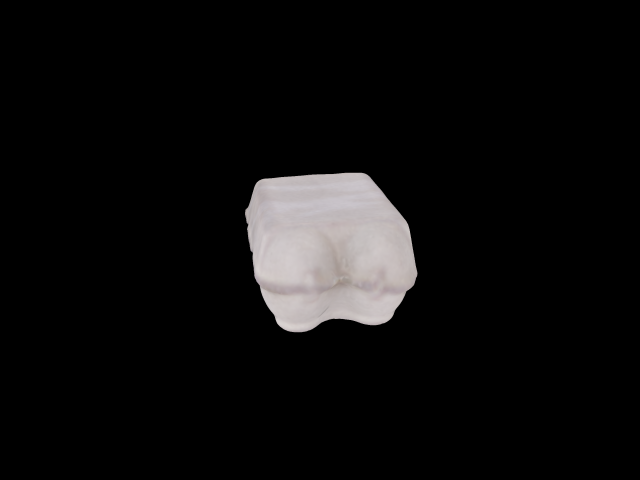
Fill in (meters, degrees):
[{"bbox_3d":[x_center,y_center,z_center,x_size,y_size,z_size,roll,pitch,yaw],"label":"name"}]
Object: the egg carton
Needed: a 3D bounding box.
[{"bbox_3d":[0.004,0.001,0.400,0.107,0.069,0.150,-5,24,-10],"label":"egg carton"}]
